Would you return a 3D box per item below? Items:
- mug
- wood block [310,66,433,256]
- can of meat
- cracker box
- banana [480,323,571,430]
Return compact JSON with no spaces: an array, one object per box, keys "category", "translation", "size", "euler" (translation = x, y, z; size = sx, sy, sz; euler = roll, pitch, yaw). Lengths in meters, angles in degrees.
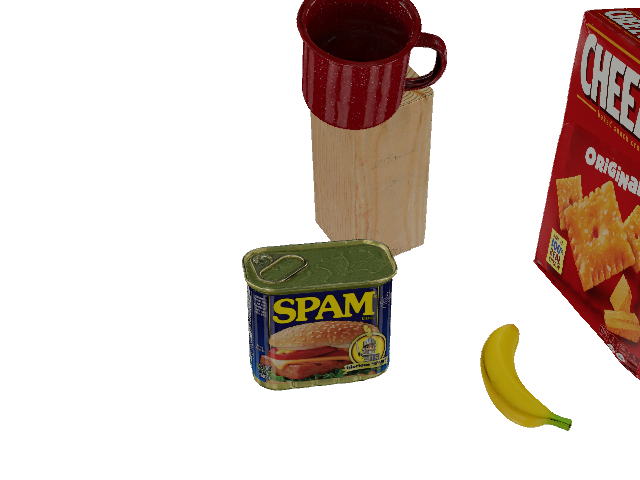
[{"category":"mug","translation":[0.039,-0.140,0.825],"size":[0.117,0.093,0.081],"euler":[1,-35,-2]},{"category":"wood block","translation":[0.050,-0.079,1.074],"size":[0.090,0.206,0.091],"euler":[-22,50,-18]},{"category":"can of meat","translation":[-0.001,0.051,0.731],"size":[0.102,0.084,0.057],"euler":[-5,29,-8]},{"category":"cracker box","translation":[0.228,-0.034,0.748],"size":[0.072,0.214,0.164],"euler":[-6,33,-16]},{"category":"banana","translation":[0.210,0.150,1.174],"size":[0.069,0.037,0.198],"euler":[11,26,-14]}]
